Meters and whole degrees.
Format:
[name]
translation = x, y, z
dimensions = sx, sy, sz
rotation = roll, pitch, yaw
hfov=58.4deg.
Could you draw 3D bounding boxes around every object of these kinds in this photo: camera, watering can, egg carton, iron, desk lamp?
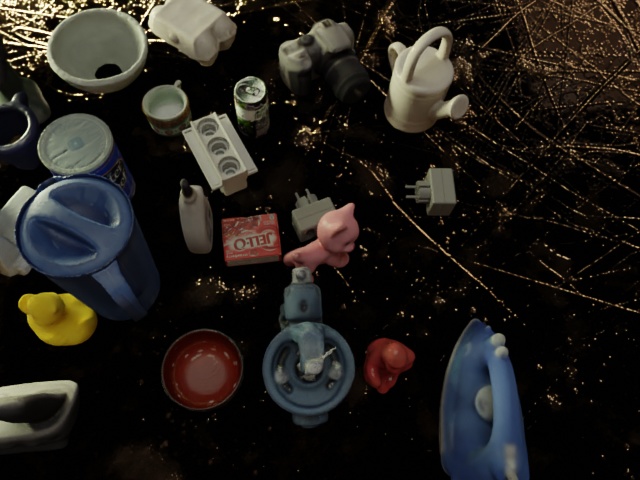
[camera]
translation = 0.017, -0.307, 1.005
dimensions = 0.143, 0.101, 0.136
rotation = -28, 71, -15
[watering can]
translation = 0.176, -0.268, 0.948
dimensions = 0.172, 0.194, 0.101
rotation = 32, 68, 10
[egg carton]
translation = -0.232, -0.386, 1.040
dimensions = 0.150, 0.069, 0.107
rotation = 33, 69, 10
[iron]
translation = 0.232, 0.215, 0.773
dimensions = 0.118, 0.141, 0.258
rotation = 4, 67, -2
[desk lamp]
translation = -0.477, -0.025, 0.789
dimensions = 0.118, 0.213, 0.203
rotation = 26, 68, 8

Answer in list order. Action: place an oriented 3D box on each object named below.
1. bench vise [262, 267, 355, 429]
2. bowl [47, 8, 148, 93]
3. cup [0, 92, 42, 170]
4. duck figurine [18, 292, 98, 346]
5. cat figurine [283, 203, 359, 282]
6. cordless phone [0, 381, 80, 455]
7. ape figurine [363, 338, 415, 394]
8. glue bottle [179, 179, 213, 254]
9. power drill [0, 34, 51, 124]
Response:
[bench vise]
translation = -0.028, 0.131, 0.749
dimensions = 0.121, 0.220, 0.207
rotation = -20, 69, -12
[bowl]
translation = -0.377, -0.315, 0.996
dimensions = 0.167, 0.075, 0.167
rotation = 1, 67, -3
[cup]
translation = -0.479, -0.167, 0.915
dimensions = 0.091, 0.095, 0.118
rotation = 6, 66, -1
[duck figurine]
translation = -0.374, 0.104, 0.810
dimensions = 0.104, 0.086, 0.077
rotation = 18, 67, 4
[cat figurine]
translation = 0.008, 0.003, 0.862
dimensions = 0.128, 0.118, 0.067
rotation = -31, 72, -15
[cordless phone]
translation = -0.393, 0.211, 0.708
dimensions = 0.147, 0.185, 0.094
rotation = -8, 67, -7
[ape figurine]
translation = 0.099, 0.171, 0.810
dimensions = 0.078, 0.092, 0.076
rotation = -10, 68, -8
[glue bottle]
translation = -0.185, -0.044, 0.839
dimensions = 0.037, 0.173, 0.078
rotation = 0, 67, -3
[power drill]
translation = -0.505, -0.269, 0.895
dimensions = 0.076, 0.208, 0.229
rotation = -30, 72, -15
